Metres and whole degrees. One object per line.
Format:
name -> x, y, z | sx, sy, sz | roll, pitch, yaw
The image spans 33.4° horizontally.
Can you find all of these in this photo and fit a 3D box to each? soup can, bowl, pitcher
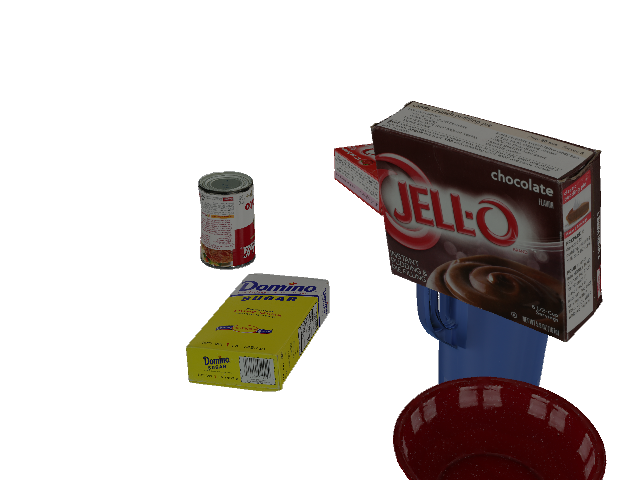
soup can -> -0.114, -0.025, 1.292 | 0.068, 0.102, 0.068 | 0, 25, 0
bowl -> 0.136, 0.176, 0.831 | 0.162, 0.055, 0.162 | 0, 32, 0
pitcher -> 0.176, 0.059, 1.120 | 0.149, 0.243, 0.145 | 5, 21, 9

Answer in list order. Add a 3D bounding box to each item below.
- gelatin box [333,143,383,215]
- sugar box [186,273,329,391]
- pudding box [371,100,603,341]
gelatin box -> 0.061, -0.053, 0.836 | 0.073, 0.030, 0.089 | -10, 25, -21
sugar box -> -0.057, 0.086, 1.059 | 0.093, 0.048, 0.176 | 4, 25, 15
pudding box -> 0.081, -0.012, 0.521 | 0.114, 0.090, 0.039 | 20, 44, 38
